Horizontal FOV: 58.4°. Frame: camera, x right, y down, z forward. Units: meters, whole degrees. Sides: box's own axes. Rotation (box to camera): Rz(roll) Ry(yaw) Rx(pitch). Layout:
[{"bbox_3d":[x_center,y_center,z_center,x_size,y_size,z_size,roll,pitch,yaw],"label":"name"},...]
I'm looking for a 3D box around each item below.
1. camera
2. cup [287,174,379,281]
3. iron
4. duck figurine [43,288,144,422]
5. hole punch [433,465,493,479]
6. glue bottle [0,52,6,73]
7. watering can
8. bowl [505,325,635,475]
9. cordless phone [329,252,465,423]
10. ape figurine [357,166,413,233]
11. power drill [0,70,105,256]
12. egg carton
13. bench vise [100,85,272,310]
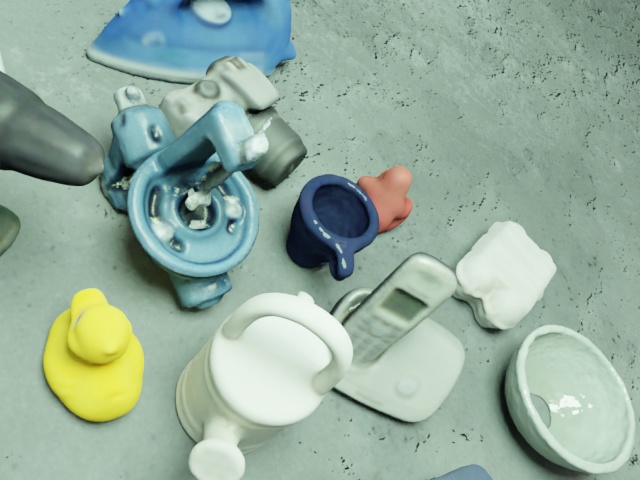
[{"bbox_3d":[-0.087,-0.124,0.636,0.137,0.100,0.143,44,49,2],"label":"camera"},{"bbox_3d":[0.006,0.002,0.612,0.092,0.094,0.117,8,57,-25],"label":"cup"},{"bbox_3d":[-0.136,-0.271,0.675,0.259,0.141,0.118,-18,70,-36],"label":"iron"},{"bbox_3d":[-0.176,0.088,0.459,0.078,0.086,0.104,-13,68,-35],"label":"duck figurine"},{"bbox_3d":[0.113,0.268,0.506,0.101,0.091,0.108,-7,65,-33],"label":"hole punch"},{"bbox_3d":[-0.290,-0.142,0.484,0.037,0.173,0.078,-27,76,-39],"label":"glue bottle"},{"bbox_3d":[-0.043,0.107,0.451,0.101,0.193,0.173,17,54,-19],"label":"watering can"},{"bbox_3d":[0.272,0.187,0.659,0.168,0.074,0.167,15,55,-21],"label":"bowl"},{"bbox_3d":[0.089,0.091,0.543,0.148,0.184,0.094,27,51,-12],"label":"cordless phone"},{"bbox_3d":[0.081,-0.055,0.694,0.078,0.092,0.076,41,49,0],"label":"ape figurine"},{"bbox_3d":[-0.273,-0.063,0.419,0.230,0.208,0.076,31,50,-8],"label":"power drill"},{"bbox_3d":[0.234,0.044,0.732,0.107,0.069,0.151,47,50,4],"label":"egg carton"},{"bbox_3d":[-0.127,-0.060,0.494,0.207,0.219,0.122,44,49,2],"label":"bench vise"}]
